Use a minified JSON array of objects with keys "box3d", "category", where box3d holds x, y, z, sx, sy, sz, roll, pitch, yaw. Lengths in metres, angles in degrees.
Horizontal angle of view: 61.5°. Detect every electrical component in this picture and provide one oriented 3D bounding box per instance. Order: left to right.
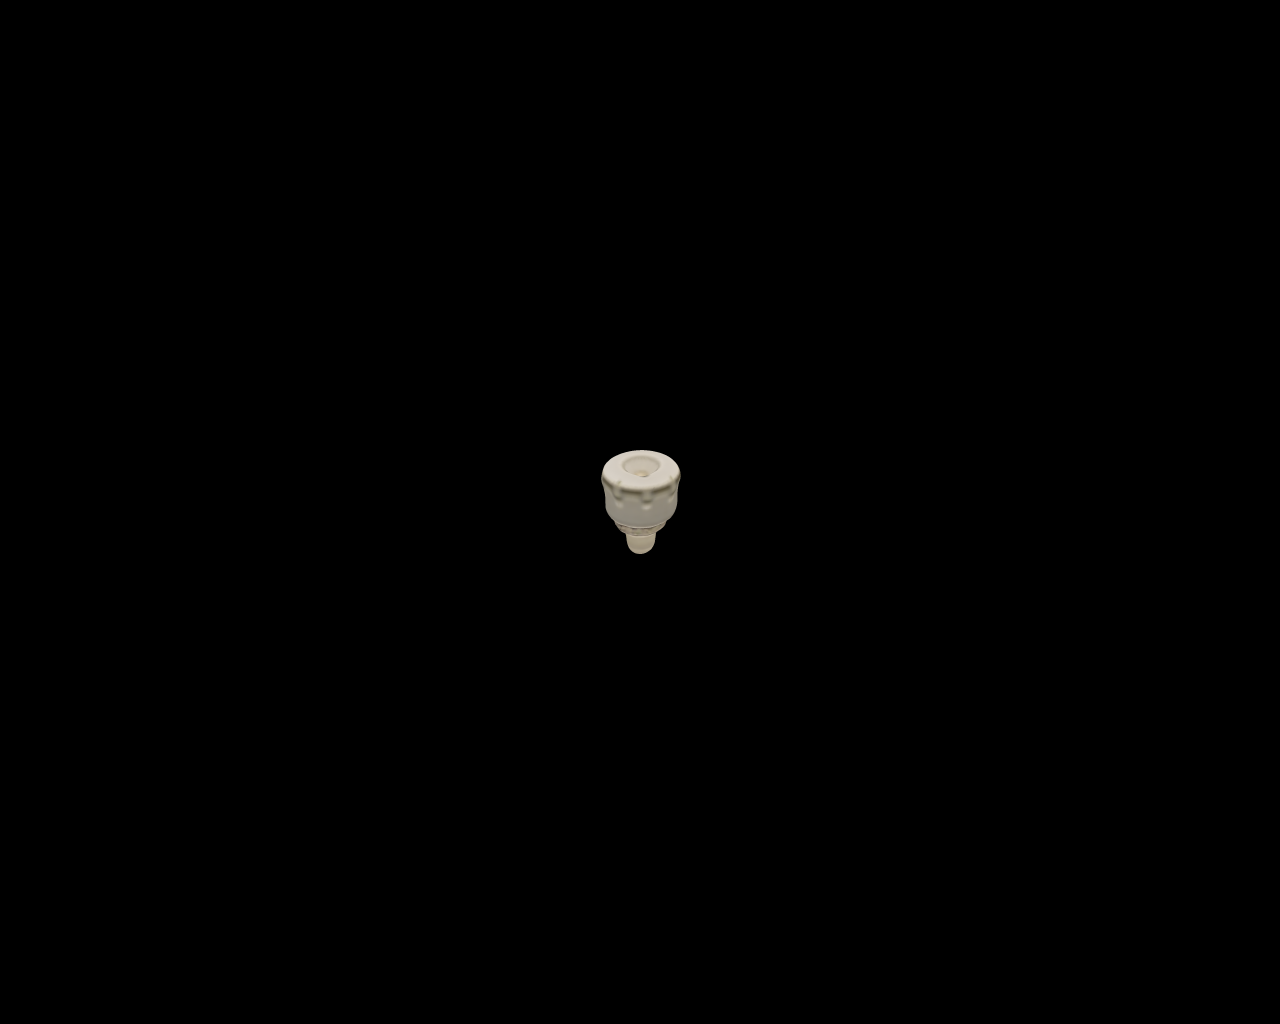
[{"box3d":[0.001,-0.003,0.650,0.048,0.062,0.048,0,31,0],"category":"electrical component"}]
